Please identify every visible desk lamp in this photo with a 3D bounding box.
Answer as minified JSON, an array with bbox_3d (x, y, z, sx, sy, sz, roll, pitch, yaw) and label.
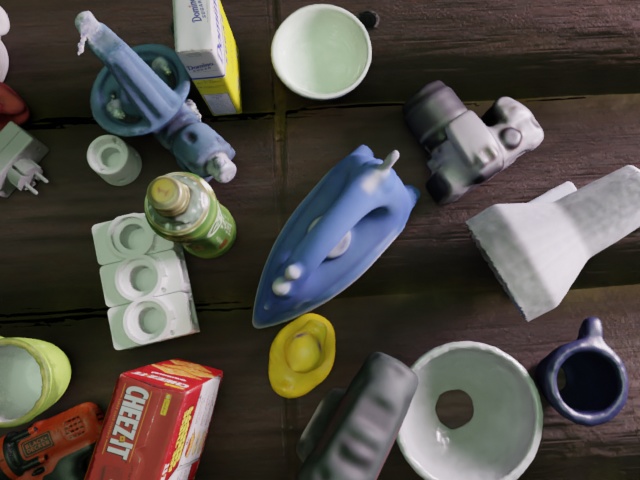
[{"bbox_3d":[0.250,-0.005,0.622,0.203,0.213,0.118,-30,83,-5],"label":"desk lamp"}]

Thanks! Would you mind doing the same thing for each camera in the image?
[{"bbox_3d":[0.176,-0.136,0.697,0.143,0.101,0.137,-34,84,-5],"label":"camera"}]

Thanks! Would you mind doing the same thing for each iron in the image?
[{"bbox_3d":[0.006,0.002,0.654,0.118,0.141,0.258,40,83,5],"label":"iron"}]

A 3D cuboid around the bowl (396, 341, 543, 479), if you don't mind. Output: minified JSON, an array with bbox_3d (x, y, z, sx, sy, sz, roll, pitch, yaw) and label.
[{"bbox_3d":[0.162,0.200,0.662,0.167,0.075,0.167,0,82,-1],"label":"bowl"}]

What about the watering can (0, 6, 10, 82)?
[{"bbox_3d":[-0.448,-0.246,0.656,0.173,0.194,0.101,-24,83,-4],"label":"watering can"}]

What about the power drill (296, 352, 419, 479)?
[{"bbox_3d":[0.020,0.223,0.589,0.075,0.208,0.230,29,82,4],"label":"power drill"}]

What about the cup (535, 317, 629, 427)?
[{"bbox_3d":[0.290,0.147,0.661,0.091,0.095,0.118,12,82,1],"label":"cup"}]

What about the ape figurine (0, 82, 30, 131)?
[{"bbox_3d":[-0.403,-0.164,0.696,0.078,0.092,0.076,-1,82,-1],"label":"ape figurine"}]

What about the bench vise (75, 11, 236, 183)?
[{"bbox_3d":[-0.172,-0.159,0.635,0.207,0.220,0.121,26,82,3],"label":"bench vise"}]

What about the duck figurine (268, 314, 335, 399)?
[{"bbox_3d":[-0.021,0.135,0.662,0.077,0.086,0.105,29,82,3],"label":"duck figurine"}]
